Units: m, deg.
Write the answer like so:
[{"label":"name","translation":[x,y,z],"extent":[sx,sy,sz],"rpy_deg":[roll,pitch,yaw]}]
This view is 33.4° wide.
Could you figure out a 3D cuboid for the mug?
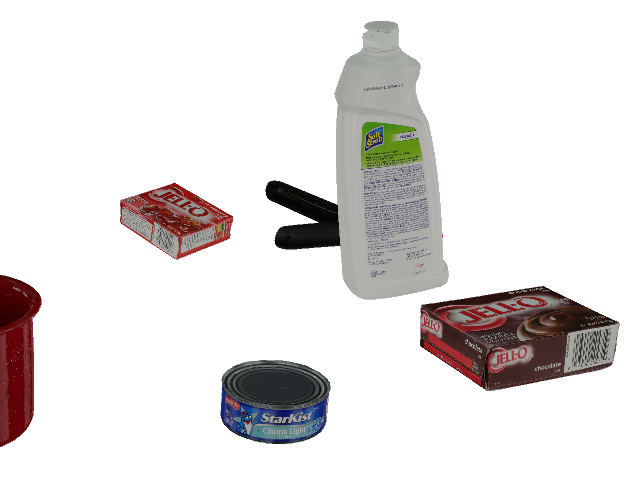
[{"label":"mug","translation":[-0.218,0.077,0.624],"extent":[0.093,0.081,0.117],"rpy_deg":[13,23,20]}]

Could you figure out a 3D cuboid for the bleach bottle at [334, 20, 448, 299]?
[{"label":"bleach bottle","translation":[0.065,-0.073,0.964],"extent":[0.102,0.251,0.068],"rpy_deg":[-11,28,-15]}]

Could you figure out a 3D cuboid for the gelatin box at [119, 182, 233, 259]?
[{"label":"gelatin box","translation":[-0.144,-0.022,1.060],"extent":[0.089,0.030,0.073],"rpy_deg":[30,35,32]}]

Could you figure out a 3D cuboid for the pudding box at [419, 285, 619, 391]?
[{"label":"pudding box","translation":[0.141,0.068,0.766],"extent":[0.113,0.039,0.090],"rpy_deg":[-5,18,-25]}]

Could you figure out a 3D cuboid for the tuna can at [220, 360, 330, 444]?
[{"label":"tuna can","translation":[-0.036,0.127,0.841],"extent":[0.086,0.034,0.086],"rpy_deg":[4,17,-2]}]

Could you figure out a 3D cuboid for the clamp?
[{"label":"clamp","translation":[0.036,-0.011,1.204],"extent":[0.210,0.036,0.164],"rpy_deg":[14,22,-5]}]
